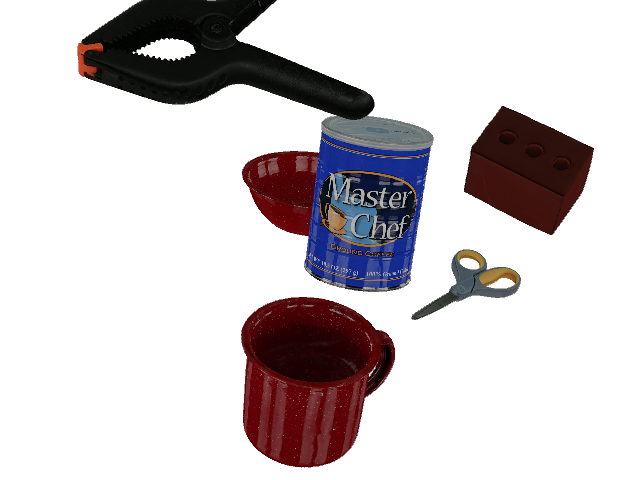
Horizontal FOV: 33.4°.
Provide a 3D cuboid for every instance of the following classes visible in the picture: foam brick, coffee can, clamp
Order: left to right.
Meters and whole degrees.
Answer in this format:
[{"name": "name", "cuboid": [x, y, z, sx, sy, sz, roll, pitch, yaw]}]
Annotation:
[{"name": "clamp", "cuboid": [-0.069, -0.138, 0.784, 0.209, 0.165, 0.036, -16, -28, -19]}, {"name": "coffee can", "cuboid": [0.043, -0.036, 0.988, 0.103, 0.140, 0.103, 7, 18, -2]}, {"name": "foam brick", "cuboid": [0.154, -0.051, 0.791, 0.078, 0.053, 0.051, 28, -31, 17]}]

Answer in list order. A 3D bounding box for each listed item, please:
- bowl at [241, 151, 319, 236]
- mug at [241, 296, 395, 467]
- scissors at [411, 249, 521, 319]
[{"name": "bowl", "cuboid": [-0.014, -0.049, 1.245, 0.162, 0.055, 0.162, 6, 27, -3]}, {"name": "mug", "cuboid": [0.000, 0.095, 0.729, 0.117, 0.081, 0.093, -16, 40, -30]}, {"name": "scissors", "cuboid": [0.158, 0.050, 1.286, 0.201, 0.016, 0.096, -9, 39, -37]}]
